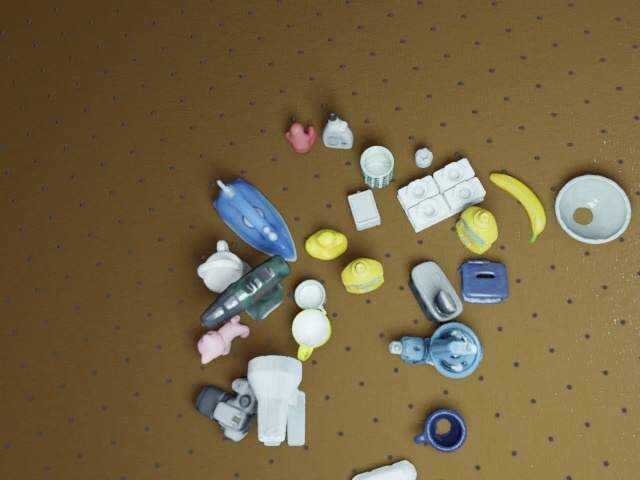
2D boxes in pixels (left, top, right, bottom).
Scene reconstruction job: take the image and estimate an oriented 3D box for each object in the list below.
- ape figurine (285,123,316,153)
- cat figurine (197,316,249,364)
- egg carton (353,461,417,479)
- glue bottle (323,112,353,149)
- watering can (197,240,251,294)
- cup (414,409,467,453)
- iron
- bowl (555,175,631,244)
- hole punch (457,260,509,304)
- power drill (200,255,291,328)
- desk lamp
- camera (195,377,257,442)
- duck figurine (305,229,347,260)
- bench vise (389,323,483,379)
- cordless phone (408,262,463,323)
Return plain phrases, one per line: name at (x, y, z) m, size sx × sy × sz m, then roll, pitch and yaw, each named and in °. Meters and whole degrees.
ape figurine at (-0.053, -0.271, 1.476) m, size 0.077 × 0.092 × 0.076 m, roll 7°, pitch 78°, yaw 8°
cat figurine at (-0.240, 0.235, 1.369) m, size 0.067 × 0.118 × 0.128 m, roll 43°, pitch 85°, yaw 14°
egg carton at (0.150, 0.561, 1.275) m, size 0.150 × 0.069 × 0.107 m, roll -19°, pitch 76°, yaw 2°
glue bottle at (0.040, -0.276, 1.424) m, size 0.078 × 0.173 × 0.037 m, roll 8°, pitch 78°, yaw 9°
watering can at (-0.224, 0.085, 1.362) m, size 0.101 × 0.194 × 0.172 m, roll -32°, pitch 76°, yaw -1°
cup at (0.265, 0.427, 1.279) m, size 0.117 × 0.095 × 0.091 m, roll -21°, pitch 76°, yaw 2°
iron at (-0.158, -0.050, 1.412) m, size 0.258 × 0.141 × 0.119 m, roll 43°, pitch 85°, yaw 14°
bowl at (0.637, -0.065, 1.358) m, size 0.167 × 0.075 × 0.167 m, roll -1°, pitch 77°, yaw 6°
hole punch at (0.382, 0.096, 1.343) m, size 0.108 × 0.091 × 0.101 m, roll 0°, pitch 77°, yaw 7°
power drill at (-0.159, 0.132, 1.336) m, size 0.230 × 0.208 × 0.075 m, roll -42°, pitch 76°, yaw -4°
desk lamp at (-0.092, 0.363, 1.274) m, size 0.118 × 0.214 × 0.203 m, roll -3°, pitch 77°, yaw 6°
camera at (-0.216, 0.381, 1.342) m, size 0.136 × 0.101 × 0.143 m, roll 22°, pitch 81°, yaw 11°
duck figurine at (0.013, 0.005, 1.409) m, size 0.104 × 0.086 × 0.077 m, roll -7°, pitch 76°, yaw 5°
bench vise at (0.263, 0.251, 1.255) m, size 0.207 × 0.220 × 0.121 m, roll -16°, pitch 76°, yaw 3°
cordless phone at (0.266, 0.113, 1.304) m, size 0.094 × 0.185 × 0.147 m, roll -32°, pitch 76°, yaw -1°
